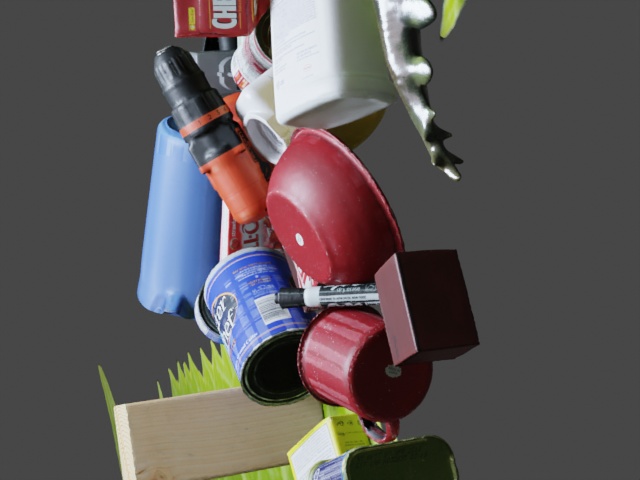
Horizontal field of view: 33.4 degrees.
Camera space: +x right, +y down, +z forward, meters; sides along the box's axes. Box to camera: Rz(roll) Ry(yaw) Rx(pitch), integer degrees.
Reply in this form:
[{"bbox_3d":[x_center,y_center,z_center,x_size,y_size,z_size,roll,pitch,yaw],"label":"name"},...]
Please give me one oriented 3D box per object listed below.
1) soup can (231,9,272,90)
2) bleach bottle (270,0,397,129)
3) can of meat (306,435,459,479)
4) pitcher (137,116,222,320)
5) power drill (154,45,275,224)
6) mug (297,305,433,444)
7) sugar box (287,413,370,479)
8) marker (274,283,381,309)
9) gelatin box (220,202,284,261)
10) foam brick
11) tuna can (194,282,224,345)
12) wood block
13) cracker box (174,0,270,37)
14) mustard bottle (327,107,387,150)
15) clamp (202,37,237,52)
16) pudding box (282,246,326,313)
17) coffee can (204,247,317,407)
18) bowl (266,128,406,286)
[{"bbox_3d":[-0.045,-0.186,1.060,0.102,0.068,0.068,148,114,-68],"label":"soup can"},{"bbox_3d":[0.001,-0.220,0.841,0.103,0.067,0.251,-15,77,52],"label":"bleach bottle"},{"bbox_3d":[0.051,0.194,0.861,0.084,0.102,0.057,133,128,-62],"label":"can of meat"},{"bbox_3d":[-0.154,-0.034,1.341,0.149,0.144,0.243,38,129,47],"label":"pitcher"},{"bbox_3d":[-0.095,-0.109,1.073,0.184,0.057,0.187,62,-169,-5],"label":"power drill"},{"bbox_3d":[0.042,0.114,0.885,0.082,0.093,0.117,14,115,63],"label":"mug"},{"bbox_3d":[0.027,0.263,1.008,0.093,0.048,0.176,-50,50,45],"label":"sugar box"},{"bbox_3d":[0.019,0.047,0.892,0.020,0.121,0.020,-4,-90,-72],"label":"marker"},{"bbox_3d":[-0.071,-0.006,1.174,0.030,0.073,0.089,-126,35,-54],"label":"gelatin box"},{"bbox_3d":[0.080,0.051,0.811,0.053,0.051,0.078,130,131,-65],"label":"foam brick"},{"bbox_3d":[-0.107,0.083,1.282,0.034,0.086,0.086,126,135,-64],"label":"tuna can"},{"bbox_3d":[-0.106,0.205,1.137,0.090,0.205,0.091,152,110,-69],"label":"wood block"},{"bbox_3d":[-0.078,-0.277,0.924,0.213,0.072,0.164,-81,-10,-67],"label":"cracker box"},{"bbox_3d":[0.002,-0.178,0.945,0.096,0.058,0.192,122,138,-53],"label":"mustard bottle"},{"bbox_3d":[-0.121,-0.282,1.284,0.120,0.039,0.171,9,100,63],"label":"clamp"},{"bbox_3d":[-0.007,0.001,1.051,0.090,0.039,0.113,112,146,-53],"label":"pudding box"},{"bbox_3d":[-0.054,0.088,1.113,0.140,0.102,0.103,-120,31,-48],"label":"coffee can"},{"bbox_3d":[0.002,-0.015,0.913,0.162,0.055,0.162,47,157,27],"label":"bowl"}]
